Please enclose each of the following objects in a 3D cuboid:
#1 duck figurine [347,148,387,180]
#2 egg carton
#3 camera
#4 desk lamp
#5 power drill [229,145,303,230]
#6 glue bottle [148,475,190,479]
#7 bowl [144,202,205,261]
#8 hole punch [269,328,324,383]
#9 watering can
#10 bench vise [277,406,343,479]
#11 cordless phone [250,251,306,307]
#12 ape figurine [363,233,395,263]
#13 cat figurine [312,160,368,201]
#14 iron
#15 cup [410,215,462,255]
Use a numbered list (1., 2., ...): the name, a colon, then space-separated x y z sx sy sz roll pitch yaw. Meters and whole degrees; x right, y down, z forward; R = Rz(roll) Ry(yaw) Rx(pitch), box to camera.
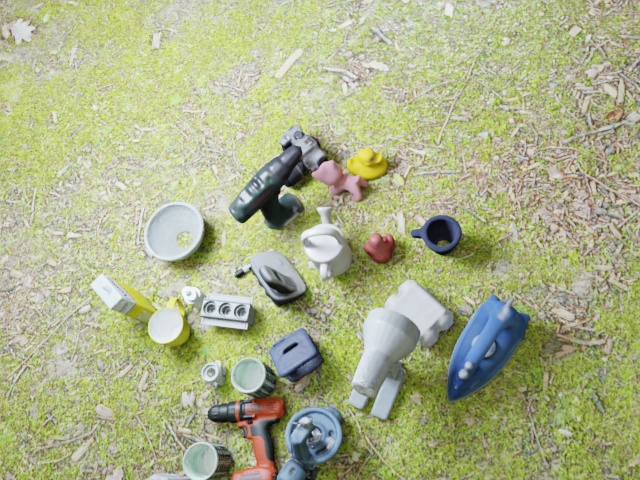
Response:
1. duck figurine: 0.119 -0.206 1.480 0.104 0.086 0.077 1 69 13
2. egg carton: 0.225 0.169 1.317 0.107 0.069 0.150 -45 66 -7
3. camera: -0.066 -0.218 1.518 0.137 0.101 0.143 -42 66 -6
4. desk lamp: 0.131 0.266 1.220 0.117 0.214 0.203 19 74 19
5. power drill: -0.114 -0.115 1.428 0.230 0.209 0.075 -42 66 -6
6. glue bottle: -0.347 0.530 1.243 0.078 0.173 0.037 -1 68 12
7. bowl: -0.374 -0.013 1.519 0.167 0.075 0.167 -4 68 11
8. hole punch: -0.062 0.265 1.331 0.108 0.091 0.101 -34 65 -2
9. watering can: 0.010 0.005 1.361 0.101 0.194 0.172 -23 66 3
10. bench vise: -0.025 0.440 1.182 0.121 0.220 0.207 9 71 16
11. cordless phone: -0.116 0.074 1.367 0.094 0.185 0.147 -39 66 -4
12. ape figurine: 0.141 0.011 1.386 0.077 0.092 0.076 -7 67 10
13. cat figurine: 0.050 -0.160 1.460 0.127 0.118 0.067 14 72 17
14. iron: 0.347 0.234 1.225 0.118 0.142 0.258 32 78 22
15. cup: 0.276 -0.001 1.360 0.117 0.095 0.092 1 69 13
